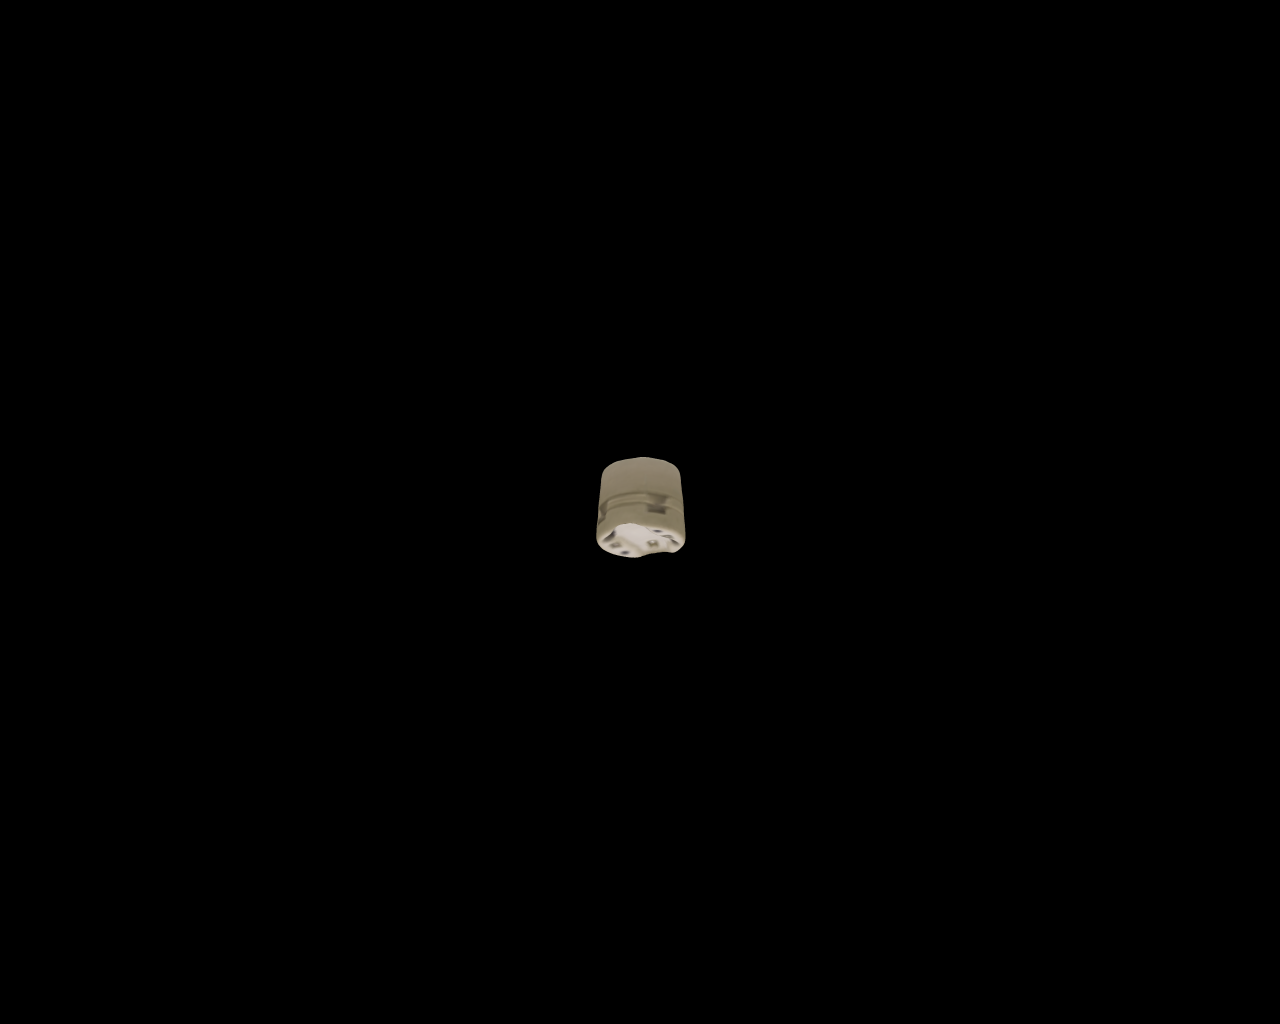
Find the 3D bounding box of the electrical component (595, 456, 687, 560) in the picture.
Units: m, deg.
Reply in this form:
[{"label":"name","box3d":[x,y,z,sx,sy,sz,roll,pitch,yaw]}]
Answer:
[{"label":"electrical component","box3d":[0.001,-0.003,0.650,0.055,0.047,0.055,0,-24,0]}]
